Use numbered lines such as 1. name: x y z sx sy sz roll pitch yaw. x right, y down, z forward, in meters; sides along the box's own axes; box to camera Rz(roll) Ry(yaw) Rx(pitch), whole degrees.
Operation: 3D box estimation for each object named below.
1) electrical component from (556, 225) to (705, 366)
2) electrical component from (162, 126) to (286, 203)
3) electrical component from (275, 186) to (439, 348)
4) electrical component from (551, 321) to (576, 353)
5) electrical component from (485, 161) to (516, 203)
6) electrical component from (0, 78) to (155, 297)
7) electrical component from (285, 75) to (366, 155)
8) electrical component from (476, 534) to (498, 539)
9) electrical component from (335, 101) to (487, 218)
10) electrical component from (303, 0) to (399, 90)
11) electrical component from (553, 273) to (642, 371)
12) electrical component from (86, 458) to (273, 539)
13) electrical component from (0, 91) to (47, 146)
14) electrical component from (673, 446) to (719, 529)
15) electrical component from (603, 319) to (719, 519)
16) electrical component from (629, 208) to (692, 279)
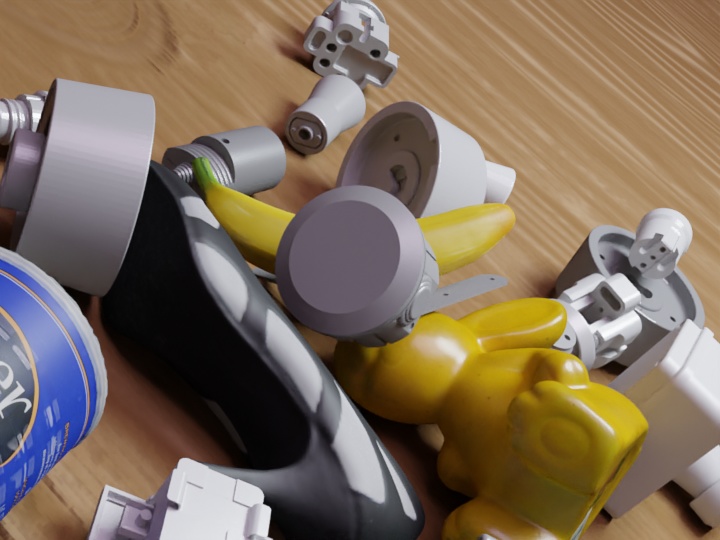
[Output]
1. electrical component: 0.199 0.025 0.817 0.108 0.060 0.108 24 36 -19
2. electrical component: -0.089 -0.064 0.678 0.043 0.043 0.081 48 35 15
3. electrical component: 0.000 0.000 0.568 0.080 0.080 0.051 55 6 25
4. electrical component: 0.109 0.053 0.707 0.045 0.055 0.045 24 36 -19
5. electrical component: 0.088 -0.072 0.847 0.055 0.045 0.045 28 35 -13
6. electrical component: -0.149 -0.045 0.547 0.060 0.108 0.108 14 40 -22
7. electrical component: -0.028 -0.112 0.795 0.044 0.044 0.065 37 38 0
8. electrical component: 0.041 0.185 0.441 0.056 0.108 0.108 29 34 -8
9. electrical component: 0.039 -0.053 0.728 0.060 0.108 0.108 18 38 -36
10. electrical component: -0.007 -0.190 0.892 0.078 0.058 0.057 24 39 -19
11. electrical component: 0.151 0.042 0.745 0.057 0.078 0.058 -22 64 -34
12. electrical component: -0.075 0.141 0.427 0.079 0.063 0.121 26 35 -16
13. electrical component: -0.184 -0.082 0.615 0.078 0.040 0.040 1 48 -42
14. electrical component: 0.236 0.140 0.728 0.045 0.045 0.055 -14 60 -50
15. electrical component: 0.184 0.093 0.677 0.057 0.113 0.078 45 34 6
16. electrical component: 0.222 -0.019 0.799 0.040 0.040 0.046 39 39 3
